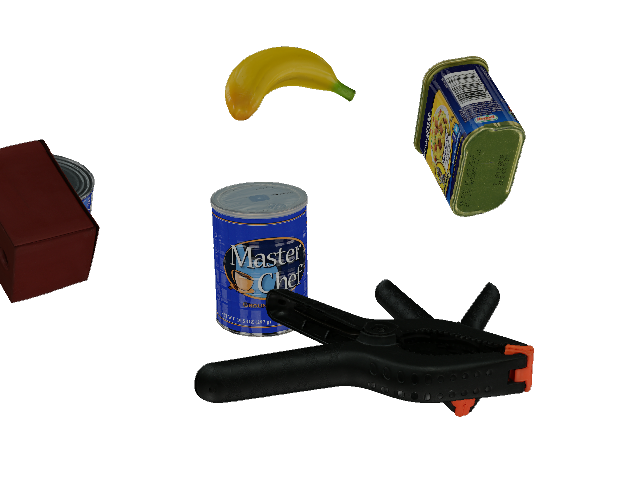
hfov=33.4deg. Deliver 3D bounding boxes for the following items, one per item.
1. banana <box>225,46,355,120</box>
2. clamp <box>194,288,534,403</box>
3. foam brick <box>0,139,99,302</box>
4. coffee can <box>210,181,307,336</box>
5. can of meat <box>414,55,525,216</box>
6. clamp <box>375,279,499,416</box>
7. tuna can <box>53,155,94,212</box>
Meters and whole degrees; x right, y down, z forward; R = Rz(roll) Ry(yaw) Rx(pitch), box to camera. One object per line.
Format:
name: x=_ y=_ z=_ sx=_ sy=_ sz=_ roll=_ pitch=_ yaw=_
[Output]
banana: x=-0.037 y=-0.149 z=0.979 sx=0.070 sy=0.037 sz=0.197 roll=37 pitch=30 yaw=20
clamp: x=0.035 y=0.071 z=0.718 sx=0.210 sy=0.036 sz=0.164 roll=2 pitch=18 yaw=7
foam brick: x=-0.174 y=-0.012 z=0.635 sx=0.051 sy=0.078 sz=0.053 roll=-19 pitch=-33 yaw=-33
coffee can: x=-0.064 y=0.019 z=1.148 sx=0.103 sy=0.140 sz=0.103 roll=0 pitch=21 yaw=0
can of meat: x=0.120 y=-0.082 z=0.863 sx=0.057 sy=0.084 sz=0.102 roll=-11 pitch=-41 yaw=-13
clamp: x=0.127 y=0.090 z=0.977 sx=0.120 sy=0.039 sz=0.171 roll=-8 pitch=40 yaw=-9
tuna can: x=-0.241 y=-0.041 z=0.931 sx=0.086 sy=0.034 sz=0.086 roll=9 pitch=32 yaw=-6
